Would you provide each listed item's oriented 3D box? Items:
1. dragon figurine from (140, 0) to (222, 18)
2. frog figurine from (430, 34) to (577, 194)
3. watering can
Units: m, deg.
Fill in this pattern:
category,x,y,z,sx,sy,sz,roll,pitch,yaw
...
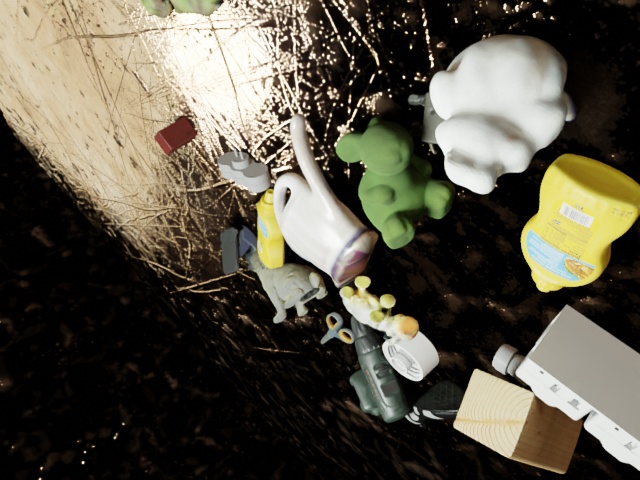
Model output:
category,x,y,z,sx,sy,sz,roll,pitch,yaw
dragon figurine,-0.243,-0.460,0.799,0.240,0.124,0.410,39,163,-26
frog figurine,0.164,-0.127,0.505,0.139,0.162,0.119,36,147,26
watering can,0.003,-0.045,0.901,0.226,0.105,0.340,41,152,17
